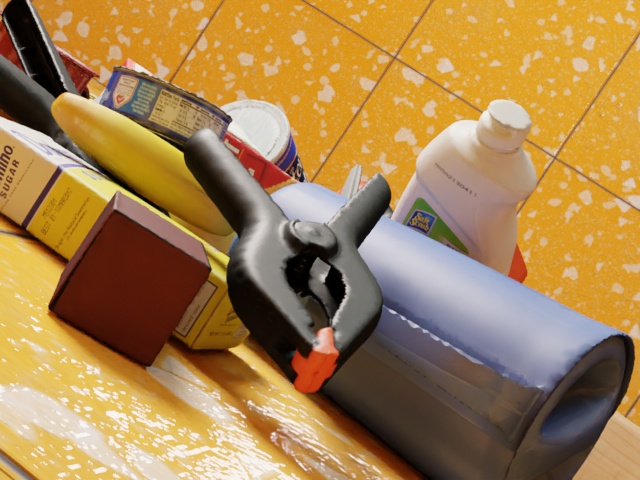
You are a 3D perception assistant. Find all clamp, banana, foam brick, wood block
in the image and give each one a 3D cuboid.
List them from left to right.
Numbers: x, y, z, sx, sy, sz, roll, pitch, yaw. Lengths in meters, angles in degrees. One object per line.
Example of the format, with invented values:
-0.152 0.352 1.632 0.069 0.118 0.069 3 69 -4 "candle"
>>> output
-0.173 -0.077 0.699 0.210 0.036 0.164 54 14 -1 "clamp"
-0.085 0.015 0.486 0.051 0.053 0.078 33 3 -12 "foam brick"
-0.094 -0.038 0.678 0.070 0.037 0.197 30 -2 26 "banana"
-0.001 0.007 0.547 0.120 0.039 0.171 2 43 -21 "clamp"
0.196 0.160 0.921 0.206 0.090 0.090 35 2 34 "wood block"

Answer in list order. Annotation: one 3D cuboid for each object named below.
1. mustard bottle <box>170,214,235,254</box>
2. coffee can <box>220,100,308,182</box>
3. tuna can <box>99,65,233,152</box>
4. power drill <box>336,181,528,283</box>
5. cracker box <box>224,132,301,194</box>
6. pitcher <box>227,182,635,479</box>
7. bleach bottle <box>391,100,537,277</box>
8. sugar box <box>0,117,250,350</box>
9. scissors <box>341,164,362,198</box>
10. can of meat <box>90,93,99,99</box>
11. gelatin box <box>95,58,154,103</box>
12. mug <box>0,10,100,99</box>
-0.095 -0.011 0.800 0.192 0.058 0.096 35 -3 7 "mustard bottle"
-0.066 -0.063 1.125 0.103 0.102 0.140 36 -21 33 "coffee can"
-0.104 -0.082 0.709 0.086 0.034 0.086 23 -4 1 "tuna can"
0.103 0.023 1.003 0.188 0.057 0.184 -11 -72 53 "power drill"
-0.060 -0.025 0.975 0.213 0.072 0.164 33 -13 -29 "cracker box"
0.051 0.056 0.642 0.243 0.149 0.144 31 46 32 "pitcher"
0.090 0.015 0.731 0.103 0.251 0.068 36 45 17 "bleach bottle"
-0.114 -0.005 0.590 0.176 0.048 0.093 36 3 13 "sugar box"
-0.006 0.001 0.871 0.201 0.096 0.016 -92 163 -57 "scissors"
-0.228 -0.119 1.198 0.102 0.057 0.084 34 5 10 "can of meat"
-0.174 -0.097 0.888 0.030 0.089 0.073 32 23 -24 "gelatin box"
-0.233 -0.122 0.867 0.093 0.081 0.117 35 3 25 "mug"
